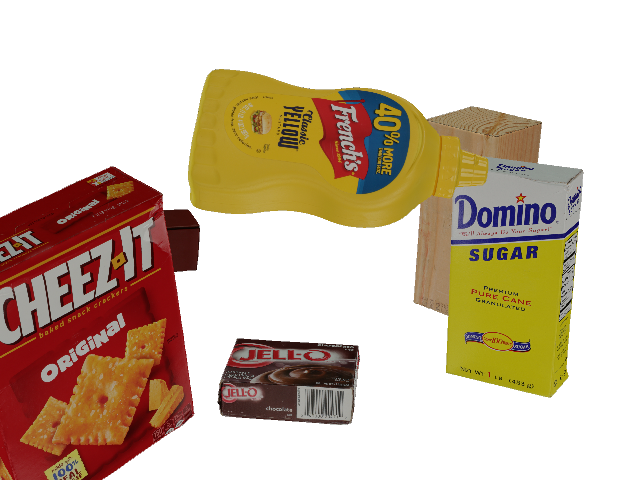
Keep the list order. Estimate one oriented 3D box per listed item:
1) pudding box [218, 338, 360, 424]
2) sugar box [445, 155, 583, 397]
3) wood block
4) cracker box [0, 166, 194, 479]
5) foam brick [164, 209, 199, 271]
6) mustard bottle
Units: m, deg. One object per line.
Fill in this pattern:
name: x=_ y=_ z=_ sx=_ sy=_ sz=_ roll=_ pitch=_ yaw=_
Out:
pudding box: x=-0.025 y=0.119 z=0.914 sx=0.113 sy=0.039 sz=0.090 roll=5 pitch=19 yaw=3
sugar box: x=0.149 y=0.027 z=0.832 sx=0.093 sy=0.176 sz=0.048 roll=10 pitch=24 yaw=28
wood block: x=0.165 y=-0.027 z=1.133 sx=0.090 sy=0.206 sz=0.090 roll=20 pitch=27 yaw=38
cracker box: x=-0.181 y=0.078 z=0.779 sx=0.072 sy=0.214 sz=0.163 roll=25 pitch=42 yaw=37
foam brick: x=-0.171 y=0.001 z=1.124 sx=0.078 sy=0.051 sz=0.053 roll=-4 pitch=23 yaw=-17
mustard bottle: x=0.014 y=-0.056 z=0.701 sx=0.191 sy=0.096 sz=0.058 roll=7 pitch=-30 yaw=0
